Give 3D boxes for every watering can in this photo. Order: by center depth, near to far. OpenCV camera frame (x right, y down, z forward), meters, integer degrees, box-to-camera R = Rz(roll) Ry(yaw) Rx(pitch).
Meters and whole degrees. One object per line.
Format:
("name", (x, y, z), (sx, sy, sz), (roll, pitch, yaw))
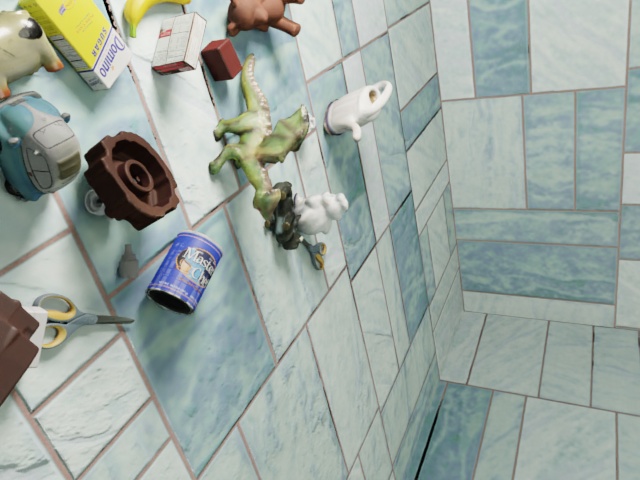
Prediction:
("watering can", (0.101, -0.381, 1.577), (0.102, 0.222, 0.355), (53, 46, -24))

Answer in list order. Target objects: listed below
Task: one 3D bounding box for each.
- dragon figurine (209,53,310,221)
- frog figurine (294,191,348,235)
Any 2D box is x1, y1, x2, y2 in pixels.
("dragon figurine", (-0.117, -0.249, 1.161), (0.121, 0.243, 0.413), (19, 77, -56))
("frog figurine", (0.004, -0.074, 1.470), (0.125, 0.159, 0.134), (-56, 138, -43))
